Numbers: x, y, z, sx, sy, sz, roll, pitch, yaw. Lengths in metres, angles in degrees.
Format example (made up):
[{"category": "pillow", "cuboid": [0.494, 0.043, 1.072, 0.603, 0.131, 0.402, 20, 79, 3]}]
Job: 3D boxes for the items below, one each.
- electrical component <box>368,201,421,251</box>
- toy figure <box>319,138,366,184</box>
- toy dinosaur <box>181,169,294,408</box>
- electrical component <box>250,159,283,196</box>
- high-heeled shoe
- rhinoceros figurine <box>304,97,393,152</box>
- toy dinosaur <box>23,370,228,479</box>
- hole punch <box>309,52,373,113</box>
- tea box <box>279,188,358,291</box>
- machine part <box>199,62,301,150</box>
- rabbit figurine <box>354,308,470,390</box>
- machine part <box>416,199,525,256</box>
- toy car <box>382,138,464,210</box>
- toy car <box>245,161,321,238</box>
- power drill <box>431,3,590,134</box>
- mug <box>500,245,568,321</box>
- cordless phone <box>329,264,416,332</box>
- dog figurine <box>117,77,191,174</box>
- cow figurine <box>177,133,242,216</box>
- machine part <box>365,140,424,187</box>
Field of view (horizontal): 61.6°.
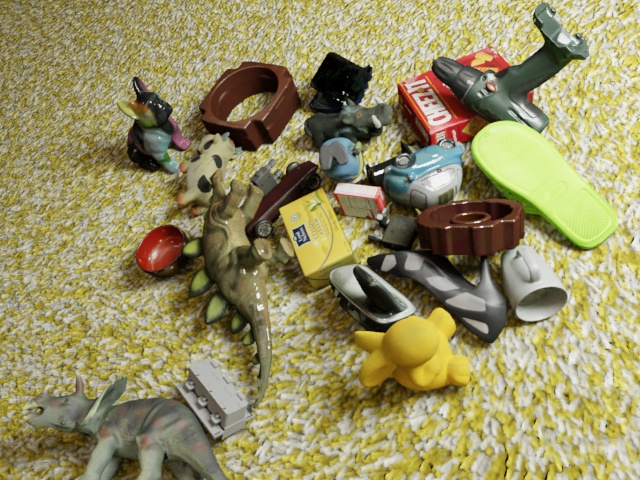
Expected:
[{"category": "electrical component", "cuboid": [0.145, -0.023, 0.977, 0.102, 0.045, 0.078, 20, 66, 30]}, {"category": "toy figure", "cuboid": [0.045, -0.153, 1.023, 0.082, 0.180, 0.089, 12, 90, 15]}, {"category": "toy dinosaur", "cuboid": [-0.147, 0.054, 0.976, 0.198, 0.105, 0.472, -40, 54, 25]}, {"category": "electrical component", "cuboid": [-0.118, -0.122, 1.128, 0.021, 0.063, 0.094, 33, 76, 33]}, {"category": "high-heeled shoe", "cuboid": [0.187, 0.089, 0.894, 0.249, 0.086, 0.145, -2, 88, 40]}, {"category": "rhinoceros figurine", "cuboid": [0.061, -0.241, 1.109, 0.191, 0.112, 0.073, -2, 56, 28]}, {"category": "toy dinosaur", "cuboid": [-0.281, 0.320, 0.881, 0.405, 0.131, 0.192, 2, 60, 15]}, {"category": "hole punch", "cuboid": [0.042, -0.336, 1.203, 0.116, 0.092, 0.142, 28, 66, 2]}, {"category": "tea box", "cuboid": [-0.002, -0.003, 1.006, 0.098, 0.068, 0.170, -27, 55, 2]}, {"category": "machine part", "cuboid": [-0.161, -0.313, 1.254, 0.202, 0.087, 0.201, 18, 67, 27]}, {"category": "rabbit figurine", "cuboid": [0.131, 0.154, 0.786, 0.162, 0.173, 0.122, -8, 68, 11]}, {"category": "machine part", "cuboid": [0.246, -0.021, 0.879, 0.179, 0.056, 0.179, -7, 16, 2]}, {"category": "toy car", "cuboid": [0.201, -0.107, 0.979, 0.162, 0.109, 0.103, -22, 60, -4]}, {"category": "toy car", "cuboid": [-0.079, -0.083, 1.095, 0.202, 0.053, 0.089, -44, 38, -9]}, {"category": "power drill", "cuboid": [0.322, -0.290, 0.908, 0.232, 0.207, 0.086, 44, 45, 3]}, {"category": "mug", "cuboid": [0.318, 0.054, 0.831, 0.081, 0.109, 0.107, -24, 40, 11]}, {"category": "cordless phone", "cuboid": [0.066, 0.073, 0.860, 0.089, 0.184, 0.147, -45, 55, -5]}, {"category": "dog figurine", "cuboid": [-0.401, -0.264, 1.231, 0.192, 0.219, 0.108, 10, 60, 25]}, {"category": "cow figurine", "cuboid": [-0.241, -0.158, 1.185, 0.127, 0.085, 0.195, -18, 52, 16]}, {"category": "machine part", "cuboid": [0.154, -0.147, 1.053, 0.139, 0.039, 0.084, -26, 62, -13]}]
